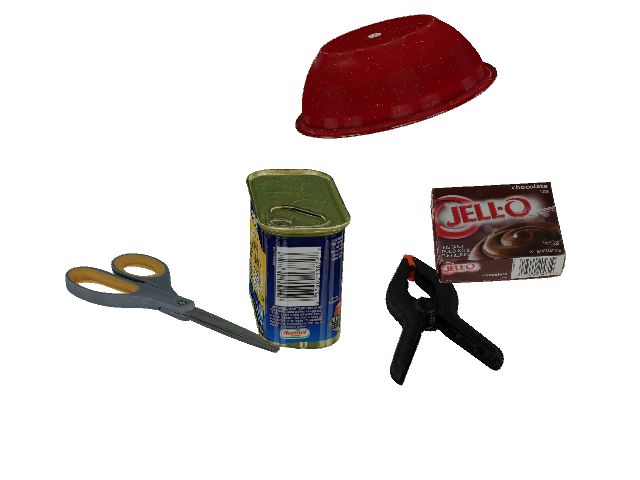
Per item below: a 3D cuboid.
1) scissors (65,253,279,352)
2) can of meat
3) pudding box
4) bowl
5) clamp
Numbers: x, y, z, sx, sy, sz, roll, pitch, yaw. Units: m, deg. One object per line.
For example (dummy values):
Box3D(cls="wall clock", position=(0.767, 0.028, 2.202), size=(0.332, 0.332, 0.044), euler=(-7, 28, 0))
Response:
Box3D(cls="scissors", position=(-0.113, 0.047, 0.885), size=(0.202, 0.016, 0.096), euler=(13, 25, 15))
Box3D(cls="can of meat", position=(-0.016, 0.011, 0.682), size=(0.057, 0.084, 0.102), euler=(-1, 23, -9))
Box3D(cls="pudding box", position=(0.159, -0.008, 0.970), size=(0.113, 0.090, 0.039), euler=(-2, -40, 1))
Box3D(cls="bowl", position=(0.051, -0.134, 0.823), size=(0.162, 0.055, 0.162), euler=(-15, 20, 6))
Box3D(cls="clamp", position=(0.127, 0.084, 1.149), size=(0.120, 0.171, 0.039), euler=(3, -44, -8))
